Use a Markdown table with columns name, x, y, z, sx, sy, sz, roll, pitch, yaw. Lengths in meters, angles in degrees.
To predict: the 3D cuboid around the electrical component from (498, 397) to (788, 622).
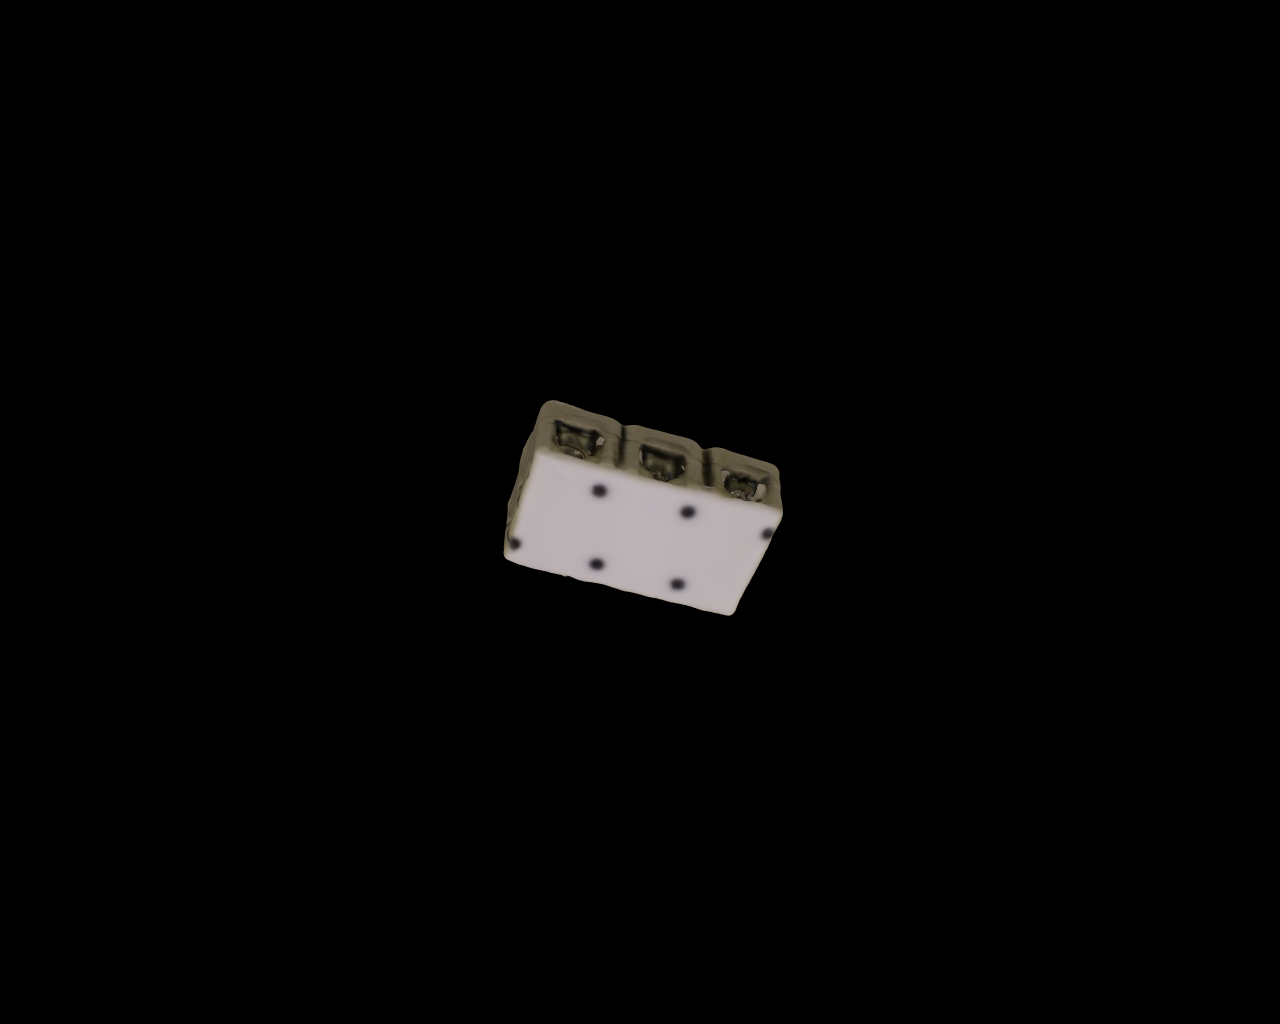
| name | x | y | z | sx | sy | sz | roll | pitch | yaw |
| --- | --- | --- | --- | --- | --- | --- | --- | --- | --- |
| electrical component | 0.001 | -0.003 | 0.650 | 0.150 | 0.089 | 0.062 | 15 | 36 | -11 |
